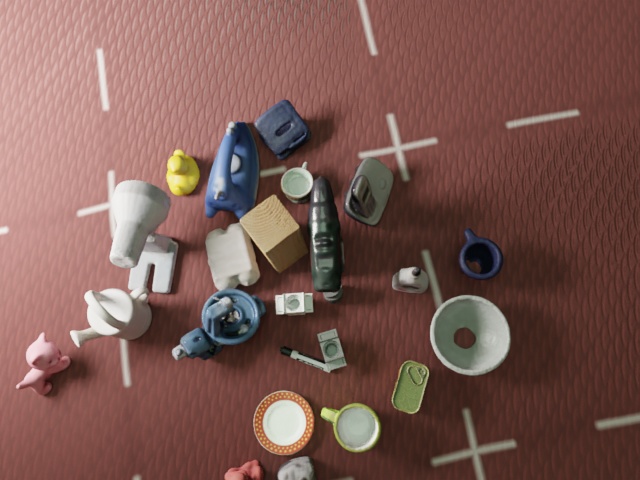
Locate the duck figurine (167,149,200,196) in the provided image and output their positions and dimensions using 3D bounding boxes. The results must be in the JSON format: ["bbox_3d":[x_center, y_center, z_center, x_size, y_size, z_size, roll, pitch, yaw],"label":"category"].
[{"bbox_3d":[-0.329,-0.162,1.344,0.077,0.086,0.104,2,76,4],"label":"duck figurine"}]

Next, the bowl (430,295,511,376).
[{"bbox_3d":[0.314,0.205,1.221,0.167,0.075,0.167,-1,76,3],"label":"bowl"}]

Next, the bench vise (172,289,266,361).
[{"bbox_3d":[-0.209,0.185,1.179,0.121,0.220,0.207,36,80,11],"label":"bench vise"}]

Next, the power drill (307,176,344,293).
[{"bbox_3d":[0.011,0.004,1.219,0.075,0.208,0.229,-5,75,2],"label":"power drill"}]

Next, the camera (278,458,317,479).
[{"bbox_3d":[-0.070,0.522,1.147,0.137,0.101,0.143,-11,75,1],"label":"camera"}]

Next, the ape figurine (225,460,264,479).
[{"bbox_3d":[-0.158,0.489,1.165,0.077,0.092,0.076,13,77,7],"label":"ape figurine"}]

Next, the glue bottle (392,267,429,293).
[{"bbox_3d":[0.195,0.080,1.208,0.078,0.173,0.037,3,76,4],"label":"glue bottle"}]

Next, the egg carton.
[{"bbox_3d":[-0.199,0.040,1.294,0.107,0.069,0.150,-17,75,-1],"label":"egg carton"}]

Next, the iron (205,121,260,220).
[{"bbox_3d":[-0.205,-0.181,1.313,0.118,0.141,0.258,4,76,5],"label":"iron"}]

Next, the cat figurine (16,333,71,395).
[{"bbox_3d":[-0.603,0.268,1.232,0.067,0.118,0.128,30,79,10],"label":"cat figurine"}]

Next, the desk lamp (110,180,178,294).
[{"bbox_3d":[-0.382,-0.002,1.240,0.118,0.213,0.203,4,76,4],"label":"desk lamp"}]

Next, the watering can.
[{"bbox_3d":[-0.441,0.161,1.211,0.100,0.194,0.173,27,79,10],"label":"watering can"}]

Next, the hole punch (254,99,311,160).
[{"bbox_3d":[-0.086,-0.261,1.353,0.109,0.091,0.101,-40,77,-7],"label":"hole punch"}]

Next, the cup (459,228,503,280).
[{"bbox_3d":[0.338,0.038,1.252,0.091,0.095,0.117,-22,75,-2],"label":"cup"}]

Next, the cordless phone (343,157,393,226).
[{"bbox_3d":[0.107,-0.122,1.259,0.094,0.185,0.148,17,77,8],"label":"cordless phone"}]
